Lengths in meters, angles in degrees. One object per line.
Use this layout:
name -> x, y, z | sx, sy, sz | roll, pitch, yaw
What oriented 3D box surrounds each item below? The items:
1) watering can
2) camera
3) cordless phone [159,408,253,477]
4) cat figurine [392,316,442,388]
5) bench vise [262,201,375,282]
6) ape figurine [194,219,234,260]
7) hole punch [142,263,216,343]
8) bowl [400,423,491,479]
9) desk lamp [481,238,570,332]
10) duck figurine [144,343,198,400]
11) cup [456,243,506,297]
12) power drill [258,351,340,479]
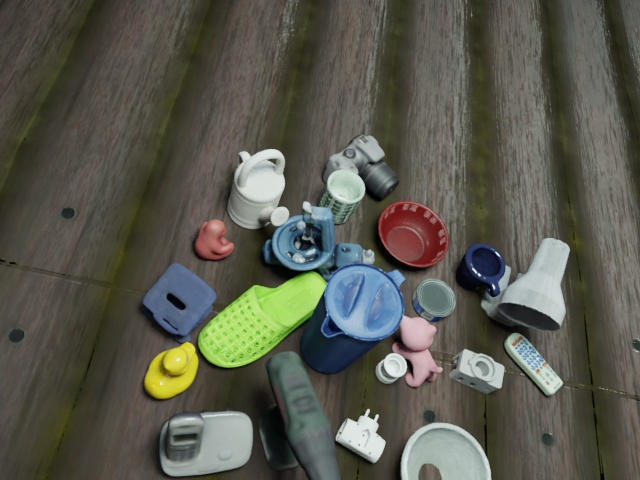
watering can -> -0.115, -0.104, 1.120 | 0.172, 0.194, 0.101 | 41, 59, 8
camera -> 0.102, -0.154, 1.268 | 0.143, 0.100, 0.136 | -38, 78, -30
cordless phone -> -0.172, 0.302, 0.883 | 0.148, 0.185, 0.094 | -3, 63, -18
cat figurine -> 0.191, 0.203, 1.087 | 0.067, 0.117, 0.127 | -17, 68, -24
bench vise -> 0.008, -0.007, 1.088 | 0.208, 0.219, 0.121 | -4, 63, -19
ape figurine -> -0.203, -0.006, 1.099 | 0.076, 0.092, 0.077 | -21, 69, -25
hole punch -> -0.250, 0.113, 1.019 | 0.108, 0.091, 0.101 | 37, 58, 5
bowl -> 0.208, 0.412, 1.003 | 0.168, 0.074, 0.167 | 7, 60, -13
desk lamp -> 0.416, 0.099, 1.156 | 0.118, 0.213, 0.203 | 27, 58, -1
duck figurine -> -0.249, 0.216, 0.966 | 0.077, 0.086, 0.105 | 40, 59, 7
cup -> 0.337, 0.078, 1.215 | 0.092, 0.095, 0.117 | -9, 65, -21
power drill -> -0.038, 0.302, 0.910 | 0.076, 0.208, 0.229 | -11, 66, -22
